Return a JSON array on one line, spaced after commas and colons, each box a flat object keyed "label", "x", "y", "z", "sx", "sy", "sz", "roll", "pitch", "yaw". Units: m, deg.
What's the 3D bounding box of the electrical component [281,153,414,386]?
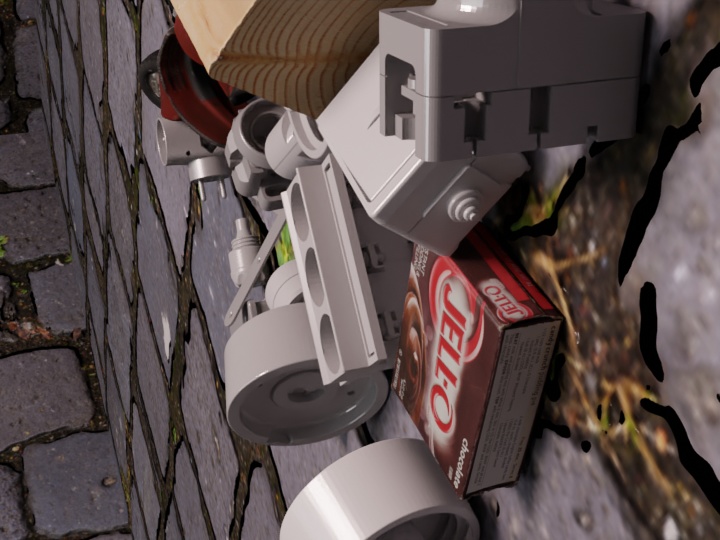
[{"label": "electrical component", "x": 0.000, "y": 0.000, "z": 0.639, "sx": 0.078, "sy": 0.063, "sz": 0.121, "roll": 135, "pitch": 124, "yaw": -67}]

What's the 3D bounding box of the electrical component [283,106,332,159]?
[{"label": "electrical component", "x": -0.016, "y": -0.117, "z": 0.636, "sx": 0.108, "sy": 0.060, "sz": 0.108, "roll": 171, "pitch": 90, "yaw": -71}]

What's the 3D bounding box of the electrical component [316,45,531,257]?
[{"label": "electrical component", "x": 0.028, "y": -0.056, "z": 0.503, "sx": 0.061, "sy": 0.061, "sz": 0.096, "roll": -48, "pitch": 42, "yaw": 19}]

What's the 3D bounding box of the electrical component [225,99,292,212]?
[{"label": "electrical component", "x": -0.068, "y": -0.092, "z": 0.800, "sx": 0.057, "sy": 0.058, "sz": 0.078, "roll": 119, "pitch": 135, "yaw": -63}]

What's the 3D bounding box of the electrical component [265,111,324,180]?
[{"label": "electrical component", "x": -0.034, "y": -0.092, "z": 0.726, "sx": 0.081, "sy": 0.043, "sz": 0.043, "roll": 149, "pitch": 111, "yaw": -69}]

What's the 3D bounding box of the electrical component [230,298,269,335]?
[{"label": "electrical component", "x": -0.071, "y": 0.070, "z": 0.893, "sx": 0.100, "sy": 0.048, "sz": 0.099, "roll": 148, "pitch": 112, "yaw": -69}]

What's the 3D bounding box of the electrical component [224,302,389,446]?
[{"label": "electrical component", "x": -0.040, "y": 0.065, "z": 0.722, "sx": 0.108, "sy": 0.108, "sz": 0.060, "roll": 105, "pitch": 156, "yaw": -50}]

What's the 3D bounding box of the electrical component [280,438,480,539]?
[{"label": "electrical component", "x": 0.016, "y": 0.154, "z": 0.603, "sx": 0.060, "sy": 0.108, "sz": 0.108, "roll": 53, "pitch": 147, "yaw": 43}]

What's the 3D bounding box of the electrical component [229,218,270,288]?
[{"label": "electrical component", "x": -0.101, "y": -0.016, "z": 0.964, "sx": 0.035, "sy": 0.035, "sz": 0.061, "roll": 139, "pitch": 123, "yaw": -68}]

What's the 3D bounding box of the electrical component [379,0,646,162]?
[{"label": "electrical component", "x": 0.056, "y": -0.078, "z": 0.404, "sx": 0.050, "sy": 0.089, "sz": 0.055, "roll": -136, "pitch": 41, "yaw": -60}]

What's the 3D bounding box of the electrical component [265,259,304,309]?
[{"label": "electrical component", "x": -0.045, "y": 0.052, "z": 0.806, "sx": 0.073, "sy": 0.052, "sz": 0.138, "roll": -127, "pitch": 33, "yaw": -53}]

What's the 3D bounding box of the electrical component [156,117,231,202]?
[{"label": "electrical component", "x": -0.137, "y": -0.101, "z": 0.962, "sx": 0.043, "sy": 0.077, "sz": 0.079, "roll": 162, "pitch": 98, "yaw": -70}]
